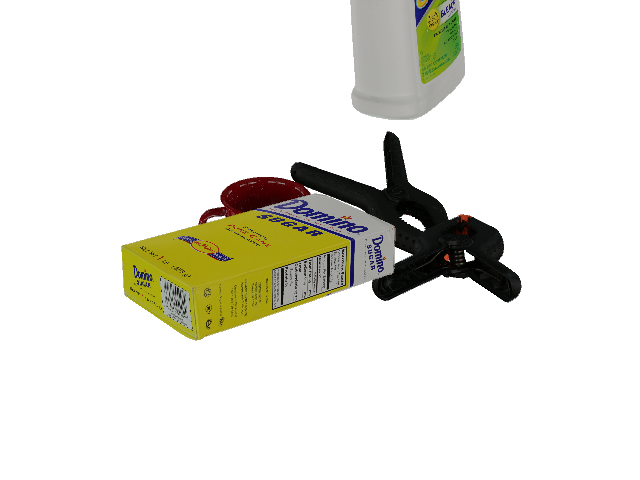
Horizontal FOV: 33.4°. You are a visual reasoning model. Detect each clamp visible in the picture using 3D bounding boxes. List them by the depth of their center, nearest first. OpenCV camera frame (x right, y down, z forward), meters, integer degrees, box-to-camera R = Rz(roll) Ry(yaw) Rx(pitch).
[{"bbox_3d":[0.126,0.016,0.924,0.120,0.039,0.171,9,24,21],"label":"clamp"},{"bbox_3d":[0.074,-0.046,1.257,0.164,0.036,0.210,-16,52,-29],"label":"clamp"}]

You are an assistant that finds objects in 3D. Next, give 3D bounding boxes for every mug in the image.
[{"bbox_3d":[-0.068,-0.009,1.105,0.117,0.081,0.093,-4,29,-10],"label":"mug"}]

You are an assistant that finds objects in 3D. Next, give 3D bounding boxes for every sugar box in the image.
[{"bbox_3d":[-0.041,0.013,0.757,0.175,0.048,0.093,-20,31,-35],"label":"sugar box"}]

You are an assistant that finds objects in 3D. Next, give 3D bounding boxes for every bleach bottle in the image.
[{"bbox_3d":[0.056,-0.222,0.779,0.068,0.251,0.102,14,39,32],"label":"bleach bottle"}]
